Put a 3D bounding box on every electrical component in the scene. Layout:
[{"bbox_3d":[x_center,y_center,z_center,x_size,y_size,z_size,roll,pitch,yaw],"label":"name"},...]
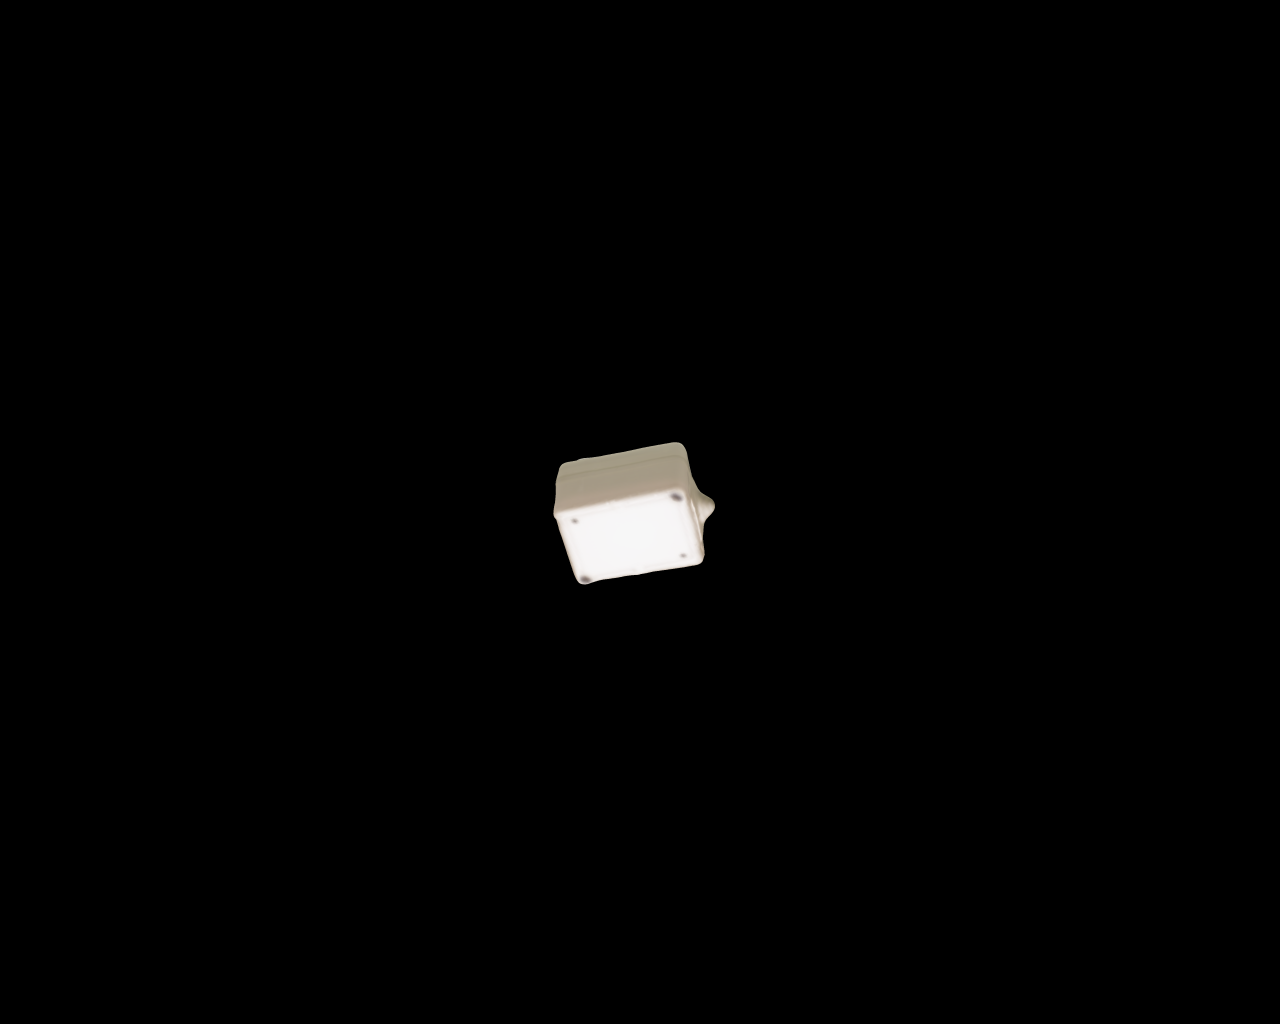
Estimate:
[{"bbox_3d":[0.001,-0.003,0.650,0.096,0.061,0.061,-10,36,8],"label":"electrical component"}]
